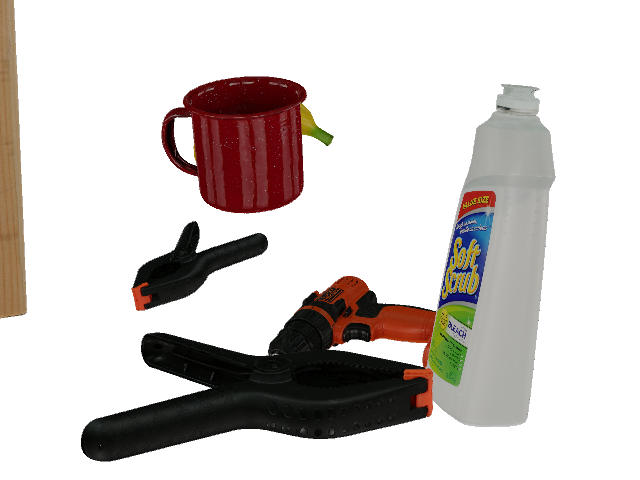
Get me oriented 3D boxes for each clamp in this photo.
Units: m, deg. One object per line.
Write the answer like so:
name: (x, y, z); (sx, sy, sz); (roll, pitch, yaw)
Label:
clamp: (-0.141, 0.027, 1.206); (0.120, 0.039, 0.171); (-1, 30, 30)
clamp: (-0.036, 0.092, 0.682); (0.210, 0.036, 0.164); (-2, 16, -3)

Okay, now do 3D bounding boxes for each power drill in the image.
power drill: (0.059, 0.099, 1.110); (0.188, 0.057, 0.184); (11, 28, 25)

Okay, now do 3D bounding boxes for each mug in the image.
mug: (-0.067, -0.073, 0.817); (0.117, 0.081, 0.093); (4, 27, 13)

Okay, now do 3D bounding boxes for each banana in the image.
banana: (-0.065, -0.113, 1.044); (0.070, 0.037, 0.197); (42, 35, 23)

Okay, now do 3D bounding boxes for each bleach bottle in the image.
bleach bottle: (0.131, 0.008, 0.810); (0.068, 0.251, 0.103); (2, 13, -16)

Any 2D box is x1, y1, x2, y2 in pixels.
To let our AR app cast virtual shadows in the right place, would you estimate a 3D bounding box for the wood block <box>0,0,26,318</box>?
wood block: (-0.223, -0.062, 0.601); (0.090, 0.206, 0.090); (-8, 26, -27)
